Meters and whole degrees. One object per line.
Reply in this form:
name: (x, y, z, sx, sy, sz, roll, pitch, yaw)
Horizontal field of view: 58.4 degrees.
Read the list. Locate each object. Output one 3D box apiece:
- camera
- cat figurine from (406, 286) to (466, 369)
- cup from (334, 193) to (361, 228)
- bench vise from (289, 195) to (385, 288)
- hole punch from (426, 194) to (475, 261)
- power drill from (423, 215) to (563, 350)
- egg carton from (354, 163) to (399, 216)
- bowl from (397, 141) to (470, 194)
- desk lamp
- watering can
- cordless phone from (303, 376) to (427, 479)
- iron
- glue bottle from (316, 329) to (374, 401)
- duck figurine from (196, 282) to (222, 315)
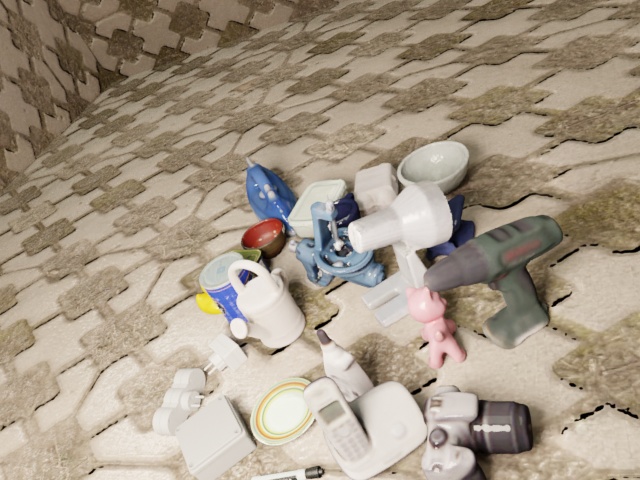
camera: (0.215, 0.266, 0.784, 0.136, 0.101, 0.143, -9, 39, 25)
cat figurine: (0.187, 0.132, 0.959, 0.067, 0.118, 0.127, -22, 35, 9)
cup: (0.061, -0.040, 1.284, 0.091, 0.095, 0.118, -1, 43, 33)
bench vise: (0.008, 0.012, 1.143, 0.206, 0.220, 0.121, -9, 39, 25)
hole punch: (0.248, -0.027, 1.144, 0.100, 0.091, 0.109, -7, 40, 27)
power drill: (0.282, 0.069, 0.895, 0.230, 0.209, 0.075, -33, 35, -8)
egg carton: (0.135, -0.120, 1.358, 0.107, 0.070, 0.150, -15, 37, 17)
bowl: (0.265, -0.149, 1.304, 0.167, 0.075, 0.167, -18, 36, 14)
desk lamp: (0.149, 0.019, 1.044, 0.203, 0.214, 0.117, -32, 35, -6)
watering can: (-0.112, 0.118, 1.110, 0.100, 0.194, 0.173, -17, 36, 15)
cordless phone: (0.064, 0.250, 0.833, 0.147, 0.185, 0.094, -32, 35, -6)
iron: (-0.129, -0.119, 1.471, 0.118, 0.142, 0.257, -32, 35, -5)
glue bottle: (0.034, 0.202, 0.924, 0.077, 0.173, 0.037, 10, 50, 42)
duck figurine: (-0.241, 0.116, 1.296, 0.104, 0.086, 0.077, -15, 37, 18)
